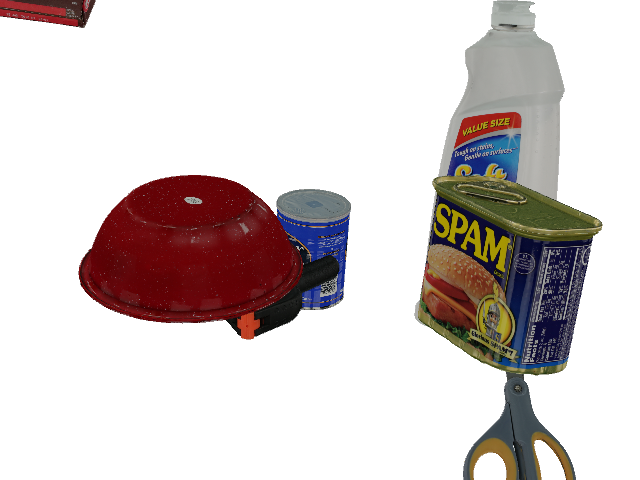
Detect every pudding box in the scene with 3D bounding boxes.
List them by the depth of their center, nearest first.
[{"bbox_3d":[-0.233,-0.225,0.901,0.090,0.039,0.113,8,36,-5],"label":"pudding box"}]

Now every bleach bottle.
[{"bbox_3d":[0.128,-0.051,0.799,0.103,0.251,0.067,16,22,41],"label":"bleach bottle"}]

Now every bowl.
[{"bbox_3d":[-0.092,-0.004,0.761,0.162,0.055,0.162,1,27,-1],"label":"bowl"}]

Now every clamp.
[{"bbox_3d":[-0.061,0.047,1.042,0.120,0.039,0.171,0,17,20],"label":"clamp"}]

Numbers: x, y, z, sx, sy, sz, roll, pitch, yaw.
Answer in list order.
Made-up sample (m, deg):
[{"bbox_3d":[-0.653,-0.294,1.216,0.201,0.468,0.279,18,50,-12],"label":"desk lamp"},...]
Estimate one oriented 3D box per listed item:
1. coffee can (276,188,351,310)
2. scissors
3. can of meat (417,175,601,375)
[{"bbox_3d":[-0.013,0.012,1.489,0.103,0.140,0.103,3,25,-2],"label":"coffee can"},{"bbox_3d":[0.143,0.133,0.865,0.096,0.202,0.016,-11,-31,-12],"label":"scissors"},{"bbox_3d":[0.100,0.017,0.592,0.057,0.084,0.102,-3,20,-28],"label":"can of meat"}]
